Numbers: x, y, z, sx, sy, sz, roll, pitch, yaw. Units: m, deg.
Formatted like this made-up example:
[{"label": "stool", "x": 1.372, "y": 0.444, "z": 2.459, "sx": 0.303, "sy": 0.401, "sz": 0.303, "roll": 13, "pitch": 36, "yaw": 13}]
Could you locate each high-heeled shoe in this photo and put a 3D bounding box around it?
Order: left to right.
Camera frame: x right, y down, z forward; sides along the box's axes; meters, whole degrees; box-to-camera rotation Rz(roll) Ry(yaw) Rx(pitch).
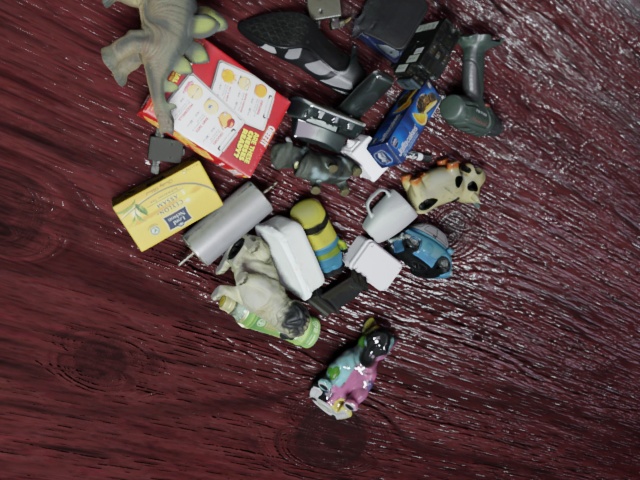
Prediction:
[{"label": "high-heeled shoe", "x": -0.030, "y": -0.343, "z": 1.017, "sx": 0.249, "sy": 0.145, "sz": 0.086, "roll": 14, "pitch": 71, "yaw": 0}]

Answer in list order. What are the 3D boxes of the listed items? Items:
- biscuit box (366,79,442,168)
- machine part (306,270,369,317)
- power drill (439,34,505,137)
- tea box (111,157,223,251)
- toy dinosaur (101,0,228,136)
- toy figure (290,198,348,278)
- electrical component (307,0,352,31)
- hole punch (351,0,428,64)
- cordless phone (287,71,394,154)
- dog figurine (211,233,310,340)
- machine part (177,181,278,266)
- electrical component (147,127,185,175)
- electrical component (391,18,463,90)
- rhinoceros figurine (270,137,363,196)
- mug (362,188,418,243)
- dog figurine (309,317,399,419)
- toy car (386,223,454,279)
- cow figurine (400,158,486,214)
[{"label": "biscuit box", "x": 0.171, "y": -0.235, "z": 1.084, "sx": 0.059, "sy": 0.063, "sz": 0.202, "roll": 47, "pitch": 60, "yaw": -28}, {"label": "machine part", "x": 0.038, "y": 0.115, "z": 1.157, "sx": 0.139, "sy": 0.039, "sz": 0.084, "roll": -32, "pitch": 114, "yaw": 24}, {"label": "power drill", "x": 0.340, "y": -0.328, "z": 1.155, "sx": 0.232, "sy": 0.086, "sz": 0.207, "roll": -9, "pitch": 112, "yaw": -45}, {"label": "tea box", "x": -0.275, "y": -0.067, "z": 0.970, "sx": 0.170, "sy": 0.068, "sz": 0.098, "roll": -33, "pitch": 115, "yaw": -13}, {"label": "toy dinosaur", "x": -0.250, "y": -0.400, "z": 0.840, "sx": 0.199, "sy": 0.105, "sz": 0.470, "roll": -7, "pitch": 92, "yaw": -10}, {"label": "toy figure", "x": 0.001, "y": -0.005, "z": 1.101, "sx": 0.082, "sy": 0.089, "sz": 0.180, "roll": -34, "pitch": 114, "yaw": -20}, {"label": "electrical component", "x": 0.015, "y": -0.437, "z": 1.006, "sx": 0.078, "sy": 0.045, "sz": 0.102, "roll": -12, "pitch": 110, "yaw": 10}, {"label": "hole punch", "x": 0.137, "y": -0.423, "z": 1.049, "sx": 0.116, "sy": 0.092, "sz": 0.142, "roll": 32, "pitch": 94, "yaw": 5}, {"label": "cordless phone", "x": 0.037, "y": -0.254, "z": 0.989, "sx": 0.146, "sy": 0.184, "sz": 0.089, "roll": 15, "pitch": 57, "yaw": -28}, {"label": "dog figurine", "x": -0.098, "y": 0.089, "z": 1.054, "sx": 0.190, "sy": 0.121, "sz": 0.172, "roll": 36, "pitch": 50, "yaw": -30}, {"label": "machine part", "x": -0.175, "y": -0.033, "z": 1.021, "sx": 0.243, "sy": 0.079, "sz": 0.079, "roll": -42, "pitch": 118, "yaw": -8}, {"label": "electrical component", "x": -0.276, "y": -0.162, "z": 0.966, "sx": 0.063, "sy": 0.021, "sz": 0.094, "roll": 7, "pitch": 102, "yaw": -26}, {"label": "electrical component", "x": 0.206, "y": -0.365, "z": 1.071, "sx": 0.058, "sy": 0.115, "sz": 0.134, "roll": 31, "pitch": 92, "yaw": -25}, {"label": "rhinoceros figurine", "x": -0.007, "y": -0.148, "z": 1.046, "sx": 0.190, "sy": 0.112, "sz": 0.073, "roll": 6, "pitch": 131, "yaw": -38}, {"label": "mug", "x": 0.139, "y": -0.052, "z": 1.155, "sx": 0.107, "sy": 0.081, "sz": 0.109, "roll": -46, "pitch": 123, "yaw": 4}, {"label": "dog figurine", "x": 0.085, "y": 0.284, "z": 1.219, "sx": 0.108, "sy": 0.191, "sz": 0.219, "roll": 38, "pitch": 59, "yaw": 7}, {"label": "toy car", "x": 0.233, "y": 0.015, "z": 1.215, "sx": 0.161, "sy": 0.109, "sz": 0.103, "roll": 37, "pitch": 65, "yaw": -17}, {"label": "cow figurine", "x": 0.285, "y": -0.115, "z": 1.199, "sx": 0.195, "sy": 0.086, "sz": 0.127, "roll": -22, "pitch": 114, "yaw": -14}]
